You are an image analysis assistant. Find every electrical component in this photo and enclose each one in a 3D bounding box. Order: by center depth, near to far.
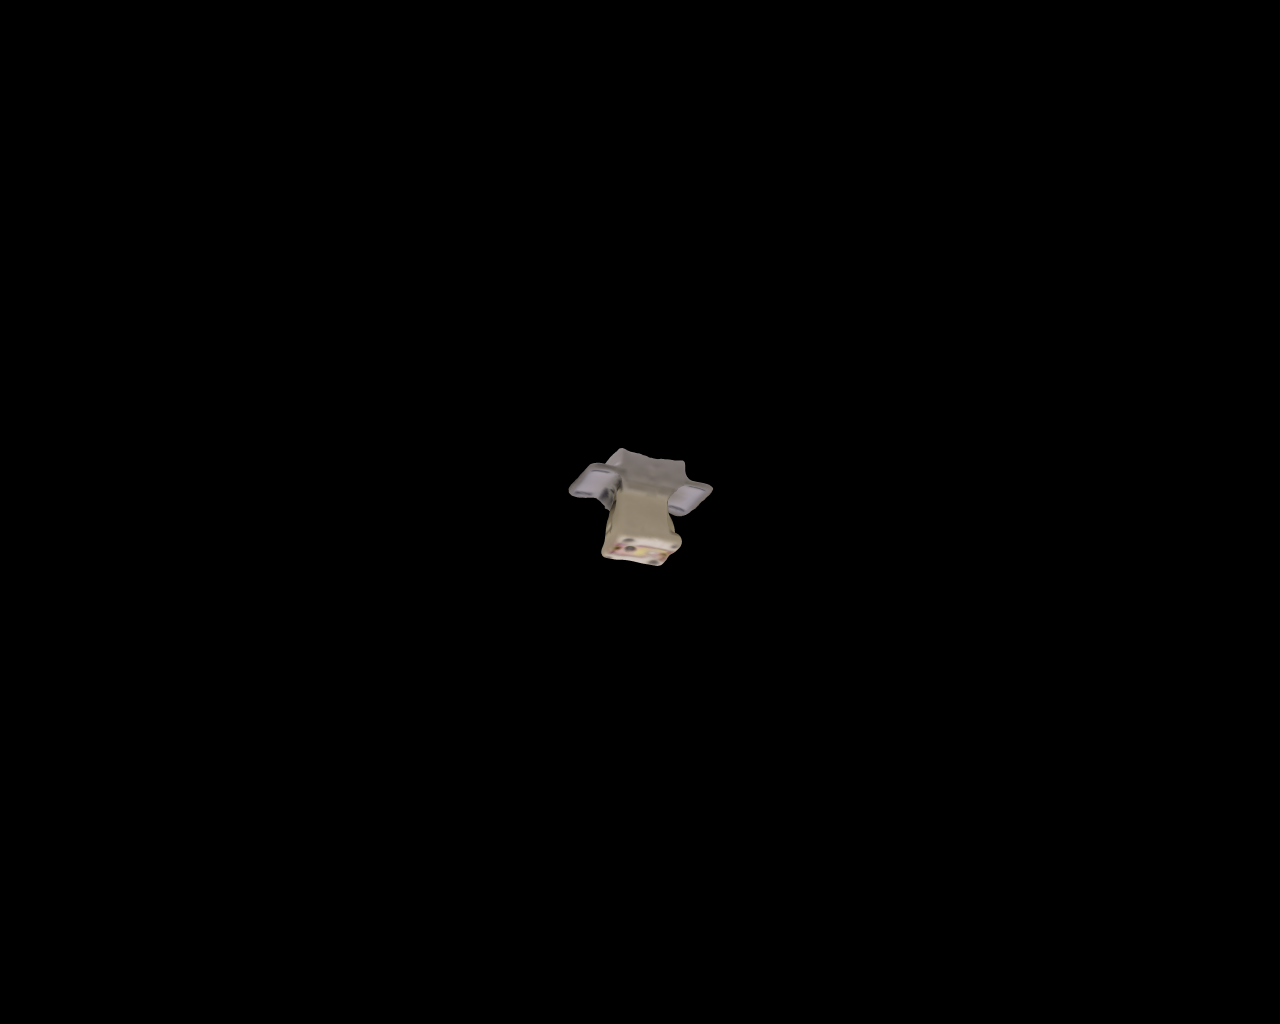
[{"bbox_3d":[0.001,-0.003,0.650,0.081,0.064,0.042,10,-28,-20],"label":"electrical component"}]
